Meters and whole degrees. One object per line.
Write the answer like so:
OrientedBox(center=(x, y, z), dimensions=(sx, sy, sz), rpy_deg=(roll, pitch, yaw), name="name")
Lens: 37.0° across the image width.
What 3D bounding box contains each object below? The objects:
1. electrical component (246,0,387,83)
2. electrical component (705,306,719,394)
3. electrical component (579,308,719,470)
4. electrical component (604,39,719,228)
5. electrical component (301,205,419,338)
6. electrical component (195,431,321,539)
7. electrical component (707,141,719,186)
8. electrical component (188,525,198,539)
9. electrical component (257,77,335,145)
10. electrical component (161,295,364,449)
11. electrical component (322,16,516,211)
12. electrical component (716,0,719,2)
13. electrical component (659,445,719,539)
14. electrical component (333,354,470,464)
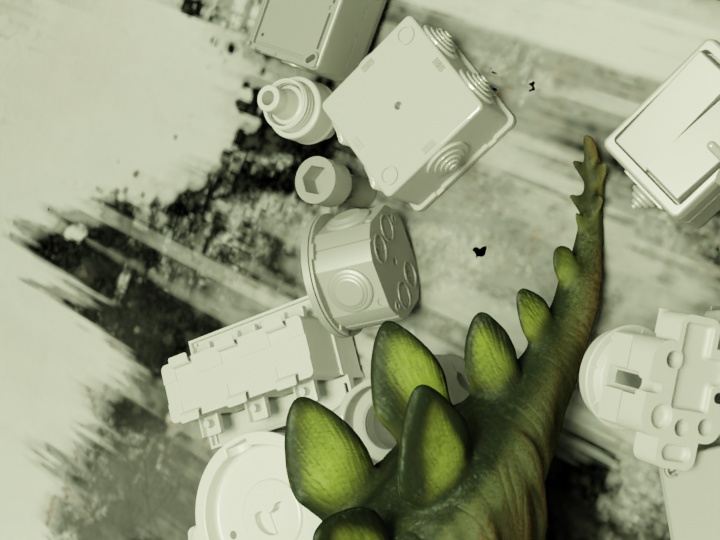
OrientedBox(center=(-0.021, -0.179, 0.718), dimensions=(0.062, 0.061, 0.096), rpy_deg=(24, 98, 30), name="electrical component")
OrientedBox(center=(0.218, 0.040, 0.564), dimensions=(0.064, 0.042, 0.081), rpy_deg=(-11, 80, 47), name="electrical component")
OrientedBox(center=(0.153, 0.059, 0.566), dimensions=(0.057, 0.058, 0.078), rpy_deg=(11, 89, 65), name="electrical component")
OrientedBox(center=(0.182, -0.069, 0.589), dimensions=(0.096, 0.061, 0.061), rpy_deg=(-46, 66, 19), name="electrical component")
OrientedBox(center=(0.000, 0.000, 0.681), dimensions=(0.051, 0.080, 0.080), rpy_deg=(-13, 79, 23), name="electrical component")
OrientedBox(center=(-0.047, 0.158, 0.705), dimensions=(0.108, 0.060, 0.108), rpy_deg=(-3, 84, 30), name="electrical component")
OrientedBox(center=(0.203, -0.042, 0.529), dimensions=(0.079, 0.044, 0.077), rpy_deg=(42, 69, -8), name="electrical component")
OrientedBox(center=(-0.096, 0.204, 0.745), dimensions=(0.035, 0.035, 0.061), rpy_deg=(-24, 77, 27), name="electrical component")
OrientedBox(center=(-0.044, -0.109, 0.724), dimensions=(0.043, 0.062, 0.043), rpy_deg=(-3, 84, 30), name="electrical component")
OrientedBox(center=(-0.068, 0.068, 0.723), dimensions=(0.121, 0.063, 0.078), rpy_deg=(-21, 75, 27), name="electrical component")
OrientedBox(center=(0.035, -0.100, 0.687), dimensions=(0.100, 0.048, 0.099), rpy_deg=(-43, 66, 20), name="electrical component")
OrientedBox(center=(0.211, -0.167, 0.591), dimensions=(0.062, 0.048, 0.048), rpy_deg=(27, 99, 22), name="electrical component")
OrientedBox(center=(0.217, 0.140, 0.538), dimensions=(0.109, 0.056, 0.108), rpy_deg=(-19, 57, 28), name="electrical component")
OrientedBox(center=(0.025, 0.095, 0.669), dimensions=(0.095, 0.059, 0.053), rpy_deg=(-37, 69, 23), name="electrical component")
